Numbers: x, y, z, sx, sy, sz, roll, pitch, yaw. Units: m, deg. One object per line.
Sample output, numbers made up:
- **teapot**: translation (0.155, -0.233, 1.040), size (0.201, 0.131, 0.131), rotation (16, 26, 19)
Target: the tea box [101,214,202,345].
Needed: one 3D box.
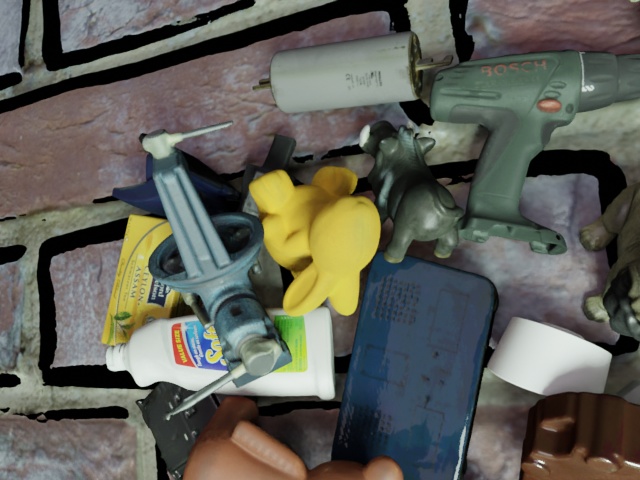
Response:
- **tea box**: translation (-0.206, 0.059, 0.690), size (0.098, 0.068, 0.169), rotation (7, 83, 23)

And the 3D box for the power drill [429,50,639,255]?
- **power drill**: translation (0.220, -0.092, 0.538), size (0.232, 0.086, 0.207), rotation (8, 89, 15)

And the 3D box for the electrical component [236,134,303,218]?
- **electrical component**: translation (-0.057, -0.066, 0.661), size (0.075, 0.047, 0.119), rotation (16, 87, 22)

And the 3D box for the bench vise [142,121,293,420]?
- **bench vise**: translation (-0.106, 0.017, 0.505), size (0.129, 0.240, 0.224), rotation (-18, 30, -2)

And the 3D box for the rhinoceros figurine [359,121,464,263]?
- **rhinoceros figurine**: translation (0.085, -0.059, 0.561), size (0.073, 0.111, 0.190), rotation (-7, 37, -7)

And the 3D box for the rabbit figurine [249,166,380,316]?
- **rabbit figurine**: translation (-0.001, -0.002, 0.555), size (0.173, 0.122, 0.162), rotation (6, 91, 63)

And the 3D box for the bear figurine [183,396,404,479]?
- **bear figurine**: translation (-0.023, 0.228, 0.507), size (0.196, 0.132, 0.120), rotation (4, 90, 7)

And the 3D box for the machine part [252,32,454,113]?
- **machine part**: translation (0.031, -0.194, 0.631), size (0.243, 0.079, 0.079), rotation (1, 82, 22)

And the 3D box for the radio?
- **radio**: translation (0.100, 0.134, 0.554), size (0.131, 0.073, 0.229), rotation (10, 87, 22)

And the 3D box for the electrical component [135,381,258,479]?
- **electrical component**: translation (-0.141, 0.203, 0.646), size (0.134, 0.058, 0.115), rotation (-41, 71, 12)

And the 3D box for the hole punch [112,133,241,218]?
- **hole punch**: translation (-0.178, -0.060, 0.669), size (0.116, 0.142, 0.092), rotation (33, 93, 37)

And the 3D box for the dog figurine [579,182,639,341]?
- **dog figurine**: translation (0.286, 0.004, 0.436), size (0.121, 0.190, 0.172), rotation (-2, 79, 21)

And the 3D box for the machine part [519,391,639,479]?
- **machine part**: translation (0.249, 0.196, 0.435), size (0.180, 0.179, 0.056), rotation (10, 48, 23)

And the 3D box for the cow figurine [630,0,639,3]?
- **cow figurine**: translation (0.342, -0.208, 0.494), size (0.098, 0.068, 0.167), rotation (-14, 71, -14)
